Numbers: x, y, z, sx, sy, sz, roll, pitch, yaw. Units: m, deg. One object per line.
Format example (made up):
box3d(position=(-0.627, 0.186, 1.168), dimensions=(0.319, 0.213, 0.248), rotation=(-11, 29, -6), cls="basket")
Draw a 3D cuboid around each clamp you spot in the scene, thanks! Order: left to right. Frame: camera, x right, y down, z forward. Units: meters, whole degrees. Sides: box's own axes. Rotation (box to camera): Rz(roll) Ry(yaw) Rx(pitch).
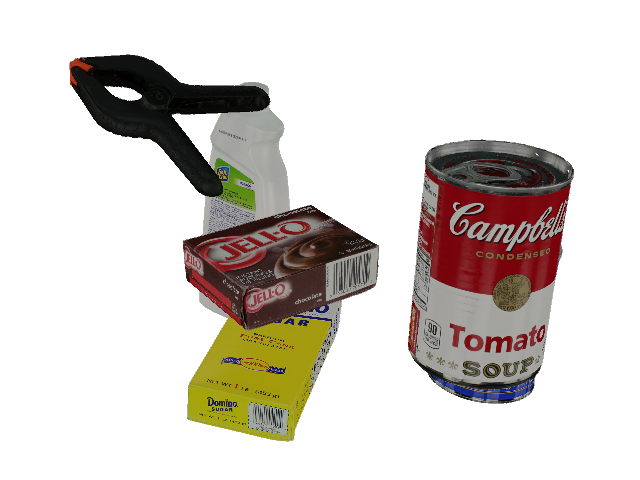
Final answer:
box3d(position=(-0.130, -0.119, 0.919), dimensions=(0.171, 0.120, 0.039), rotation=(32, -38, 4), cls="clamp")

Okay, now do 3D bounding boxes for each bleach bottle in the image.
box3d(position=(-0.071, -0.038, 1.106), dimensions=(0.103, 0.251, 0.068), rotation=(19, 29, 23), cls="bleach bottle")

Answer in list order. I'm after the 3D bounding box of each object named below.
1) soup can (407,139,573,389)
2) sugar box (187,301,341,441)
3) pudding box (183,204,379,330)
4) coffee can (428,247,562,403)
box3d(position=(0.079, 0.011, 0.509), dimensions=(0.068, 0.102, 0.068), rotation=(3, 23, -1), cls="soup can")
box3d(position=(-0.045, 0.100, 0.947), dimensions=(0.093, 0.048, 0.176), rotation=(11, 33, 9), cls="sugar box")
box3d(position=(-0.028, 0.016, 0.760), dimensions=(0.113, 0.039, 0.090), rotation=(-15, 30, -30), cls="pudding box")
box3d(position=(0.157, 0.063, 0.977), dimensions=(0.103, 0.140, 0.103), rotation=(5, 23, -2), cls="coffee can")
